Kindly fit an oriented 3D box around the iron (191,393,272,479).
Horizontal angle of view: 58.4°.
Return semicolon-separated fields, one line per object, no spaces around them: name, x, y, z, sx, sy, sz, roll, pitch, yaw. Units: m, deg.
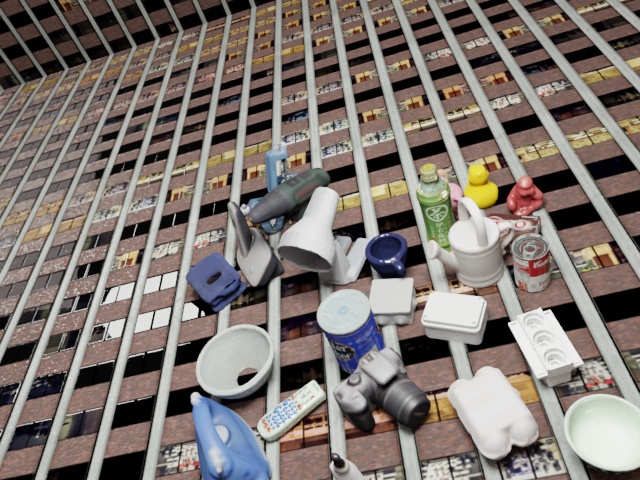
iron;-0.188;0.353;1.025;0.119;0.142;0.257;-31;42;-10

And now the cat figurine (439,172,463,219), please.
cat figurine;0.292;-0.104;1.313;0.067;0.118;0.127;-14;42;9

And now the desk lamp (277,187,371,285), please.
desk lamp;0.011;0.004;1.249;0.117;0.214;0.203;6;49;29

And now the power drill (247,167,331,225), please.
power drill;-0.052;-0.054;1.341;0.075;0.209;0.230;23;58;39

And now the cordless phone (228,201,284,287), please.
cordless phone;-0.167;0.007;1.345;0.094;0.185;0.147;-32;42;-11

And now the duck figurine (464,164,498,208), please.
duck figurine;0.371;-0.132;1.332;0.077;0.086;0.104;-16;42;8

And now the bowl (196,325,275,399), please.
bowl;-0.162;0.259;1.163;0.167;0.075;0.167;-12;42;12

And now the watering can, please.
watering can;0.301;0.002;1.140;0.173;0.194;0.100;-36;43;-15

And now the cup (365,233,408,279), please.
cup;0.156;0.053;1.225;0.092;0.095;0.117;-28;42;-6

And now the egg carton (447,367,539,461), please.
egg carton;0.284;0.284;0.946;0.107;0.070;0.150;-26;41;-3

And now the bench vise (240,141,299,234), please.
bench vise;-0.107;-0.126;1.432;0.208;0.220;0.121;-38;44;-17

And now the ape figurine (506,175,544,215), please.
ape figurine;0.450;-0.102;1.261;0.077;0.092;0.076;0;46;24

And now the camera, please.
camera;0.114;0.272;1.009;0.143;0.101;0.136;-38;44;-17

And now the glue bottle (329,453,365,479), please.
glue bottle;0.045;0.369;0.882;0.037;0.173;0.077;-39;44;-17

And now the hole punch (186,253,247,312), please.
hole punch;-0.245;0.097;1.356;0.109;0.091;0.100;-41;44;-19
